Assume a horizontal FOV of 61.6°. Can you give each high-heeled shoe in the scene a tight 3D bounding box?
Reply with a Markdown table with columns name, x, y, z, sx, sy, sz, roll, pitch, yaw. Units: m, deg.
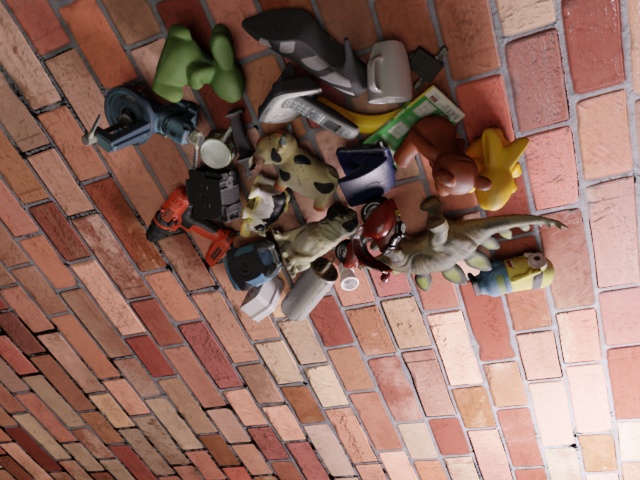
| name | x | y | z | sx | sy | sz | roll | pitch | yaw |
| --- | --- | --- | --- | --- | --- | --- | --- | --- | --- |
| high-heeled shoe | -0.024 | -0.348 | 1.022 | 0.249 | 0.086 | 0.145 | 21 | 160 | 18 |

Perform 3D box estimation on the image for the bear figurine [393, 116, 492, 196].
| name | x | y | z | sx | sy | sz | roll | pitch | yaw |
| --- | --- | --- | --- | --- | --- | --- | --- | --- | --- |
| bear figurine | 0.227 | -0.137 | 1.000 | 0.120 | 0.196 | 0.131 | 1 | 140 | -17 |

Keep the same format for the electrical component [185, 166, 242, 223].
| name | x | y | z | sx | sy | sz | roll | pitch | yaw |
| --- | --- | --- | --- | --- | --- | --- | --- | --- | --- |
| electrical component | -0.241 | -0.104 | 1.198 | 0.134 | 0.058 | 0.114 | 9 | 111 | 36 |

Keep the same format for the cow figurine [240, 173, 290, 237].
| name | x | y | z | sx | sy | sz | roll | pitch | yaw |
| --- | --- | --- | --- | --- | --- | --- | --- | --- | --- |
| cow figurine | -0.126 | -0.064 | 1.224 | 0.098 | 0.068 | 0.167 | 19 | 135 | -6 |

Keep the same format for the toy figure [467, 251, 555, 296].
| name | x | y | z | sx | sy | sz | roll | pitch | yaw |
| --- | --- | --- | --- | --- | --- | --- | --- | --- | --- |
| toy figure | 0.429 | 0.080 | 1.205 | 0.180 | 0.082 | 0.089 | -20 | 138 | 16 |

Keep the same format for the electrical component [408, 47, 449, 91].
| name | x | y | z | sx | sy | sz | roll | pitch | yaw |
| --- | --- | --- | --- | --- | --- | --- | --- | --- | --- |
| electrical component | 0.193 | -0.327 | 1.001 | 0.063 | 0.021 | 0.094 | 33 | 125 | -11 |

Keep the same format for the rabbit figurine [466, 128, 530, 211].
| name | x | y | z | sx | sy | sz | roll | pitch | yaw |
| --- | --- | --- | --- | --- | --- | --- | --- | --- | --- |
| rabbit figurine | 0.336 | -0.129 | 1.019 | 0.122 | 0.173 | 0.162 | 17 | 131 | 4 |

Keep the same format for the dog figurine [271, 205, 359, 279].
| name | x | y | z | sx | sy | sz | roll | pitch | yaw |
| --- | --- | --- | --- | --- | --- | --- | --- | --- | --- |
| dog figurine | -0.001 | -0.001 | 1.242 | 0.191 | 0.172 | 0.121 | -22 | 87 | -5 |

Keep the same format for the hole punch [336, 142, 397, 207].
| name | x | y | z | sx | sy | sz | roll | pitch | yaw |
| --- | --- | --- | --- | --- | --- | --- | --- | --- | --- |
| hole punch | 0.095 | -0.130 | 1.094 | 0.116 | 0.092 | 0.142 | -3 | 152 | 17 |

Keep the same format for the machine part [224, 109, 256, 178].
| name | x | y | z | sx | sy | sz | roll | pitch | yaw |
| --- | --- | --- | --- | --- | --- | --- | --- | --- | --- |
| machine part | -0.163 | -0.205 | 1.129 | 0.039 | 0.084 | 0.138 | -9 | 113 | 11 |

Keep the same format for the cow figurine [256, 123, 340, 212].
| name | x | y | z | sx | sy | sz | roll | pitch | yaw |
| --- | --- | --- | --- | --- | --- | --- | --- | --- | --- |
| cow figurine | -0.047 | -0.158 | 1.134 | 0.195 | 0.085 | 0.127 | 29 | 132 | -6 |

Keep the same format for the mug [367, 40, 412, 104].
| name | x | y | z | sx | sy | sz | roll | pitch | yaw |
| --- | --- | --- | --- | --- | --- | --- | --- | --- | --- |
| mug | 0.118 | -0.306 | 0.977 | 0.081 | 0.109 | 0.107 | 2 | 96 | 43 |

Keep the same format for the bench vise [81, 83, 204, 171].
| name | x | y | z | sx | sy | sz | roll | pitch | yaw |
| --- | --- | --- | --- | --- | --- | --- | --- | --- | --- |
| bench vise | -0.358 | -0.224 | 1.070 | 0.224 | 0.240 | 0.128 | 39 | 129 | 4 |

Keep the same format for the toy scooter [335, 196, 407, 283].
| name | x | y | z | sx | sy | sz | roll | pitch | yaw |
| --- | --- | --- | --- | --- | --- | --- | --- | --- | --- |
| toy scooter | 0.120 | 0.009 | 1.115 | 0.135 | 0.075 | 0.183 | 48 | 117 | 26 |

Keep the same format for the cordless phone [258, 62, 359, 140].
| name | x | y | z | sx | sy | sz | roll | pitch | yaw |
| --- | --- | --- | --- | --- | --- | --- | --- | --- | --- |
| cordless phone | -0.019 | -0.242 | 1.044 | 0.184 | 0.089 | 0.146 | 30 | 160 | -13 |

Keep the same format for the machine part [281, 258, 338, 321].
| name | x | y | z | sx | sy | sz | roll | pitch | yaw |
| --- | --- | --- | --- | --- | --- | --- | --- | --- | --- |
| machine part | -0.028 | 0.125 | 1.335 | 0.079 | 0.079 | 0.243 | 29 | 126 | -9 |

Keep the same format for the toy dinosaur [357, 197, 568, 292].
| name | x | y | z | sx | sy | sz | roll | pitch | yaw |
| --- | --- | --- | --- | --- | --- | --- | --- | --- | --- |
| toy dinosaur | 0.275 | 0.006 | 1.175 | 0.472 | 0.105 | 0.198 | -20 | 127 | 34 |

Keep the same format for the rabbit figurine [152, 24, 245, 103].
| name | x | y | z | sx | sy | sz | roll | pitch | yaw |
| --- | --- | --- | --- | --- | --- | --- | --- | --- | --- |
| rabbit figurine | -0.221 | -0.339 | 1.045 | 0.170 | 0.121 | 0.159 | 18 | 121 | -24 |

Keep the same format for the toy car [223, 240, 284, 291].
| name | x | y | z | sx | sy | sz | roll | pitch | yaw |
| --- | --- | --- | --- | --- | --- | --- | --- | --- | --- |
| toy car | -0.147 | 0.051 | 1.290 | 0.162 | 0.103 | 0.109 | -26 | 88 | 32 |
